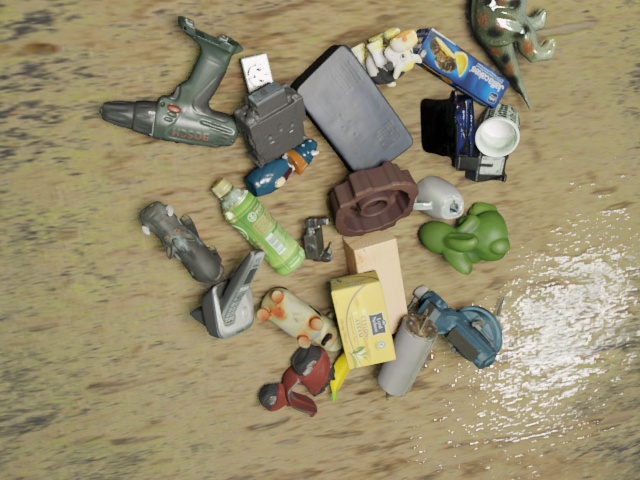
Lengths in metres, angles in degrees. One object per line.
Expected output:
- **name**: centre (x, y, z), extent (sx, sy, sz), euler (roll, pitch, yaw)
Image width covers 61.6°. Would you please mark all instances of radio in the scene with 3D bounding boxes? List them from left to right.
- **radio**: centre (0.058, -0.233, 1.001), extent (0.131, 0.073, 0.229), euler (-40, 112, 2)

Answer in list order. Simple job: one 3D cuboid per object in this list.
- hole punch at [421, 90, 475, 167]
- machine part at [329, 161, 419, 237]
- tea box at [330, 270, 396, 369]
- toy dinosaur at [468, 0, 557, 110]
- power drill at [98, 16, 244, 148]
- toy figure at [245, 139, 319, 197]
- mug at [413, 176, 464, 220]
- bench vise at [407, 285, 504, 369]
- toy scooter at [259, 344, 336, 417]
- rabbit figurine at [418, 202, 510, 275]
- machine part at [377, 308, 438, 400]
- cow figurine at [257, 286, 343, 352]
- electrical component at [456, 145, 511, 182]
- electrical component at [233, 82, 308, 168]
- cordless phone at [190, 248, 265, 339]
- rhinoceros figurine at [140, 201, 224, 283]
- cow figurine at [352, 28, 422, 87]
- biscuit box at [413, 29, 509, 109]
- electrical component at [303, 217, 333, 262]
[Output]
- **hole punch**: centre (0.263, -0.222, 1.038), extent (0.092, 0.116, 0.142), euler (-10, 111, -20)
- **machine part**: centre (0.100, -0.074, 1.030), extent (0.179, 0.056, 0.179), euler (-15, 151, -9)
- **tea box**: centre (0.082, 0.154, 1.040), extent (0.098, 0.068, 0.169), euler (-14, 106, 2)
- **toy dinosaur**: centre (0.335, -0.439, 0.976), extent (0.192, 0.131, 0.404), euler (2, 111, 4)
- **power drill**: centre (-0.232, -0.259, 0.903), extent (0.232, 0.086, 0.207), euler (16, 109, -22)
- **toy figure**: centre (-0.068, -0.138, 1.002), extent (0.154, 0.058, 0.064), euler (-35, 86, -19)
- **mug**: centre (0.233, -0.080, 1.078), extent (0.109, 0.107, 0.080), euler (-4, 108, -15)
- **bench vise**: centre (0.314, 0.181, 1.172), extent (0.240, 0.224, 0.128), euler (0, 116, -46)
- **toy scooter**: centre (-0.030, 0.317, 1.164), extent (0.184, 0.075, 0.135), euler (-46, 113, 7)
- **rabbit figurine**: centre (0.293, 0.007, 1.114), extent (0.170, 0.159, 0.121), euler (0, 119, 2)
- **machine part**: centre (0.177, 0.236, 1.102), extent (0.079, 0.079, 0.243), euler (6, 124, -16)
- **cow figurine**: centre (-0.032, 0.165, 1.099), extent (0.195, 0.127, 0.085), euler (33, 96, -7)
- **electrical component**: centre (0.329, -0.157, 1.108), extent (0.119, 0.048, 0.074), euler (-3, 109, -13)
- **electrical component**: centre (-0.084, -0.207, 0.937), extent (0.115, 0.058, 0.134), euler (-37, 149, -16)
- **cordless phone**: centre (-0.147, 0.087, 1.016), extent (0.089, 0.146, 0.184), euler (36, 104, 14)
- **rhinoceros figurine**: centre (-0.254, 0.008, 0.982), extent (0.073, 0.112, 0.190), euler (-35, 121, 1)
- **cow figurine**: centre (0.123, -0.312, 0.938), extent (0.068, 0.167, 0.098), euler (-30, 112, -9)
- **biscuit box**: centre (0.264, -0.325, 1.027), extent (0.202, 0.063, 0.059), euler (24, 102, -20)
- **electrical component**: centre (-0.002, -0.002, 1.069), extent (0.045, 0.078, 0.102), euler (-2, 105, 11)
